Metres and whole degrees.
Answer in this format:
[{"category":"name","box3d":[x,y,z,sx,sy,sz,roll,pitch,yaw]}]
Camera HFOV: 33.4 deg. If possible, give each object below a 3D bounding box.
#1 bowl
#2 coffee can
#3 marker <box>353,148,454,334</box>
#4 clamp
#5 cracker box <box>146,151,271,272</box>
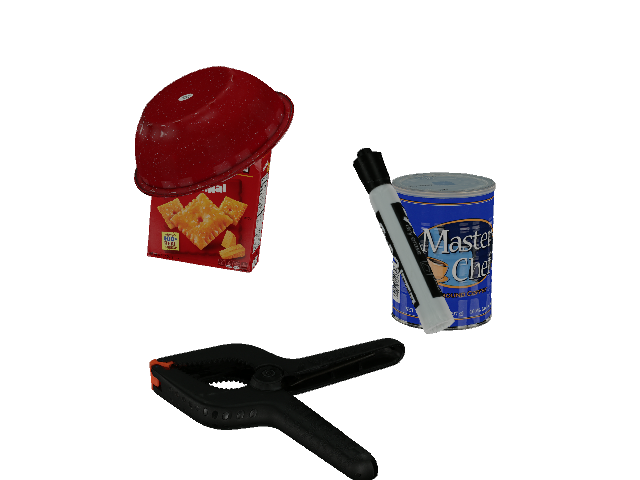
[{"category":"bowl","box3d":[-0.108,-0.109,0.961,0.162,0.055,0.162,-20,33,13]},{"category":"coffee can","box3d":[0.123,0.009,1.078,0.103,0.140,0.103,-1,14,0]},{"category":"marker","box3d":[0.048,-0.002,0.636,0.020,0.121,0.020,-19,-20,-7]},{"category":"clamp","box3d":[-0.034,0.117,0.872,0.210,0.036,0.164,10,31,16]},{"category":"cracker box","box3d":[-0.166,-0.069,1.593,0.164,0.214,0.072,10,20,6]}]
